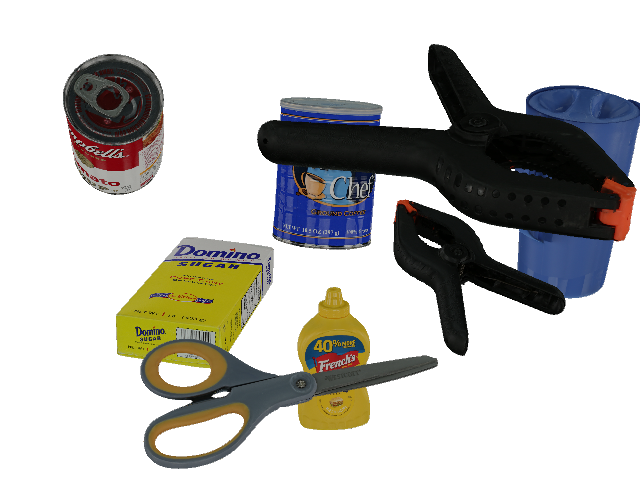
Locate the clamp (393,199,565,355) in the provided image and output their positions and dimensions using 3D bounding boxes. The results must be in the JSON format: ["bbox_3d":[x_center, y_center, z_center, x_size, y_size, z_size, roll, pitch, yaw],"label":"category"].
[{"bbox_3d":[0.127,0.023,0.921,0.120,0.039,0.171,-8,46,-26],"label":"clamp"}]

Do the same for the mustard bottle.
[{"bbox_3d":[0.018,0.154,1.414,0.096,0.192,0.058,-2,17,-5],"label":"mustard bottle"}]

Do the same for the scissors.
[{"bbox_3d":[-0.029,0.084,0.702,0.201,0.096,0.016,-23,-29,-23],"label":"scissors"}]

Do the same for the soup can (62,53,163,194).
[{"bbox_3d":[-0.148,-0.081,0.771,0.068,0.068,0.102,0,-18,-9],"label":"soup can"}]

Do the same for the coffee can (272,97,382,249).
[{"bbox_3d":[0.006,-0.070,1.082,0.103,0.140,0.103,4,12,-1],"label":"coffee can"}]

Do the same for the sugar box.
[{"bbox_3d":[-0.107,0.050,0.954,0.093,0.048,0.176,7,26,10],"label":"sugar box"}]

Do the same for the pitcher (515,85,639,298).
[{"bbox_3d":[0.295,-0.054,1.281,0.149,0.243,0.145,2,26,1],"label":"pitcher"}]

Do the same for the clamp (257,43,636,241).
[{"bbox_3d":[0.077,-0.050,0.606,0.164,0.036,0.210,-25,41,-28],"label":"clamp"}]
